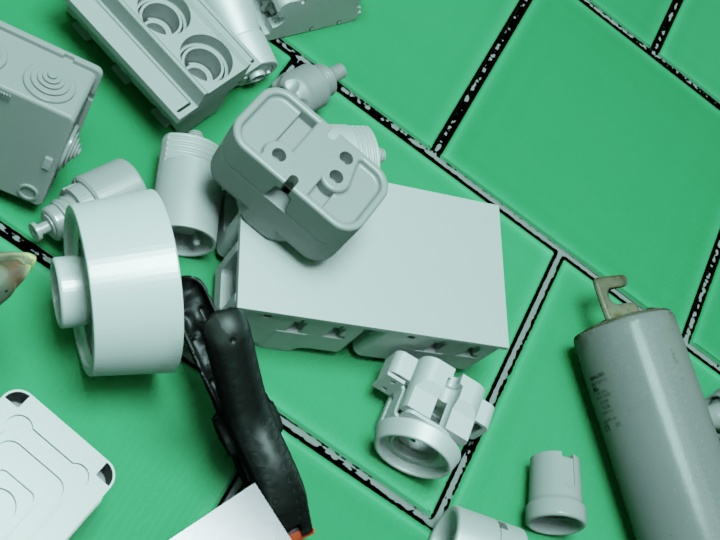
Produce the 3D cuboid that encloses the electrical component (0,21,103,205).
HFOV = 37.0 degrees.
[{"bbox_3d":[-0.211,-0.094,0.635,0.100,0.099,0.048,24,46,-14],"label":"electrical component"}]

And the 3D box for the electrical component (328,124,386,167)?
[{"bbox_3d":[-0.020,-0.080,0.753,0.081,0.043,0.043,-3,69,-27],"label":"electrical component"}]

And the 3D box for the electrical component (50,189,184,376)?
[{"bbox_3d":[-0.144,0.010,0.617,0.060,0.108,0.108,-7,71,-22],"label":"electrical component"}]

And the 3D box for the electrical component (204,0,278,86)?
[{"bbox_3d":[-0.086,-0.164,0.762,0.044,0.044,0.065,-22,83,-32],"label":"electrical component"}]

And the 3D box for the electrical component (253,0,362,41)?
[{"bbox_3d":[-0.041,-0.215,0.800,0.089,0.050,0.055,-21,78,-32],"label":"electrical component"}]

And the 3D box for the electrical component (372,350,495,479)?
[{"bbox_3d":[0.043,0.097,0.695,0.078,0.058,0.057,32,55,-10],"label":"electrical component"}]

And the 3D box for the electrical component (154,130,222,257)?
[{"bbox_3d":[-0.111,-0.054,0.697,0.043,0.043,0.081,13,62,-20],"label":"electrical component"}]

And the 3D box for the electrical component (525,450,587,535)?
[{"bbox_3d":[0.132,0.150,0.725,0.040,0.040,0.046,18,55,-18],"label":"electrical component"}]

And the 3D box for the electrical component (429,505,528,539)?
[{"bbox_3d":[0.071,0.179,0.674,0.047,0.055,0.055,25,59,-9],"label":"electrical component"}]

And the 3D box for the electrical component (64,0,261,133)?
[{"bbox_3d":[-0.138,-0.156,0.719,0.121,0.063,0.079,47,56,0],"label":"electrical component"}]

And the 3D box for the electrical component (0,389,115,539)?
[{"bbox_3d":[-0.194,0.130,0.565,0.078,0.057,0.113,42,57,-3],"label":"electrical component"}]

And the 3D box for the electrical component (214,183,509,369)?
[{"bbox_3d":[0.000,0.000,0.716,0.186,0.060,0.105,10,64,-22],"label":"electrical component"}]

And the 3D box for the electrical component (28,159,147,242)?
[{"bbox_3d":[-0.167,-0.039,0.665,0.078,0.040,0.040,-31,83,-33],"label":"electrical component"}]

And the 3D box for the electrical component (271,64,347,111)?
[{"bbox_3d":[-0.034,-0.133,0.776,0.061,0.035,0.035,-35,86,-36],"label":"electrical component"}]

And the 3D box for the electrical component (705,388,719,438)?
[{"bbox_3d":[0.280,0.109,0.813,0.062,0.043,0.043,-4,70,-26],"label":"electrical component"}]

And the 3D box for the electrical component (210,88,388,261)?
[{"bbox_3d":[-0.039,-0.054,0.648,0.095,0.059,0.053,40,57,-5],"label":"electrical component"}]
